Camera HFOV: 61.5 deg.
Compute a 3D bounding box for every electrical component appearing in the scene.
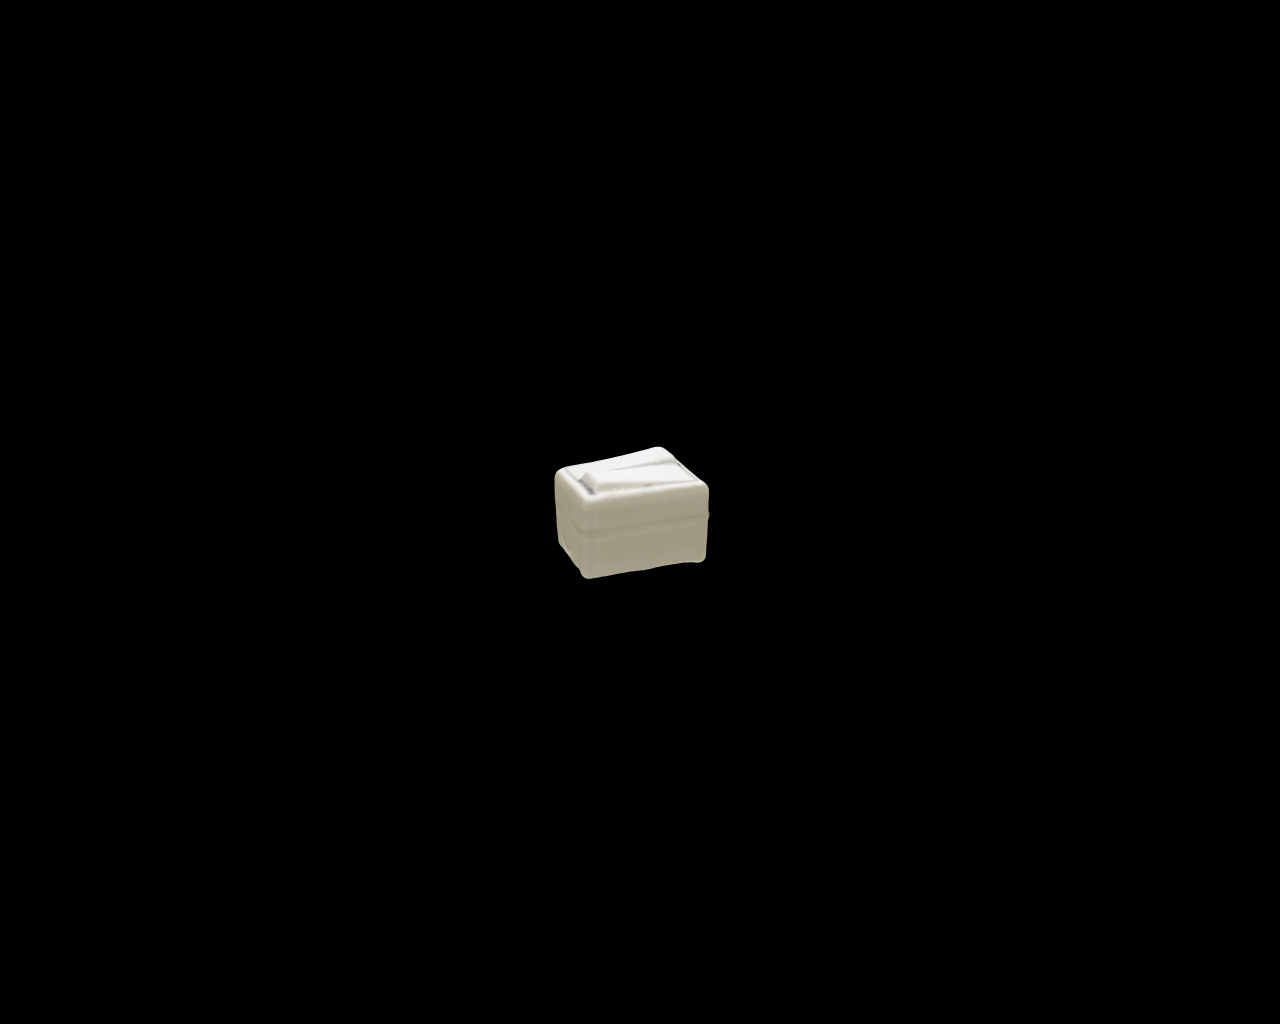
[{"bbox_3d":[0.001,-0.003,0.650,0.096,0.061,0.062,-8,24,-18],"label":"electrical component"}]
